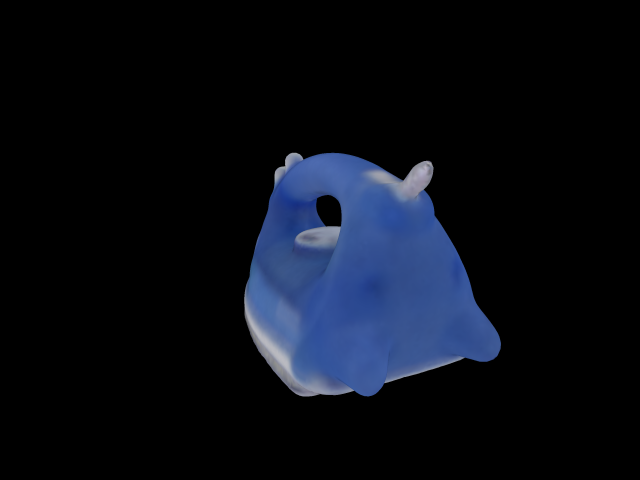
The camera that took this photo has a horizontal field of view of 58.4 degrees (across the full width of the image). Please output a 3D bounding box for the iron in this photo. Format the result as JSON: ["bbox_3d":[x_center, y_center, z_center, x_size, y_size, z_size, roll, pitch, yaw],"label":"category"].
[{"bbox_3d":[0.004,0.001,0.400,0.119,0.141,0.257,-8,18,-26],"label":"iron"}]
